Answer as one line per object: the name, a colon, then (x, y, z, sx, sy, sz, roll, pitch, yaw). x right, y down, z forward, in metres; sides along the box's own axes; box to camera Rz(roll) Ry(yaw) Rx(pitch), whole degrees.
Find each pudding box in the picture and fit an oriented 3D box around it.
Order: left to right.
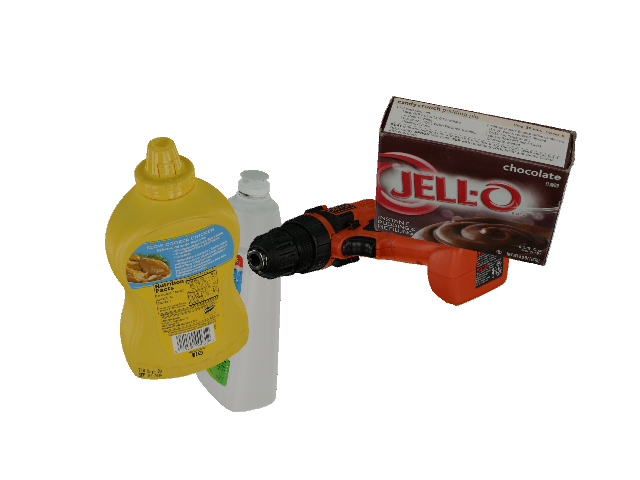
pudding box: (0.090, -0.035, 0.645, 0.113, 0.039, 0.090, 11, -36, 9)

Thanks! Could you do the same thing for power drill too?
power drill: (0.054, 0.008, 0.924, 0.188, 0.057, 0.184, 13, 21, 35)

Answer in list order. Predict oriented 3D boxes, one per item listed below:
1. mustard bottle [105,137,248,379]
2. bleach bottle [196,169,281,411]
mustard bottle: (-0.105, 0.011, 0.771, 0.096, 0.192, 0.058, -15, 40, -17)
bleach bottle: (-0.079, 0.046, 1.097, 0.068, 0.251, 0.103, -9, 28, -29)
